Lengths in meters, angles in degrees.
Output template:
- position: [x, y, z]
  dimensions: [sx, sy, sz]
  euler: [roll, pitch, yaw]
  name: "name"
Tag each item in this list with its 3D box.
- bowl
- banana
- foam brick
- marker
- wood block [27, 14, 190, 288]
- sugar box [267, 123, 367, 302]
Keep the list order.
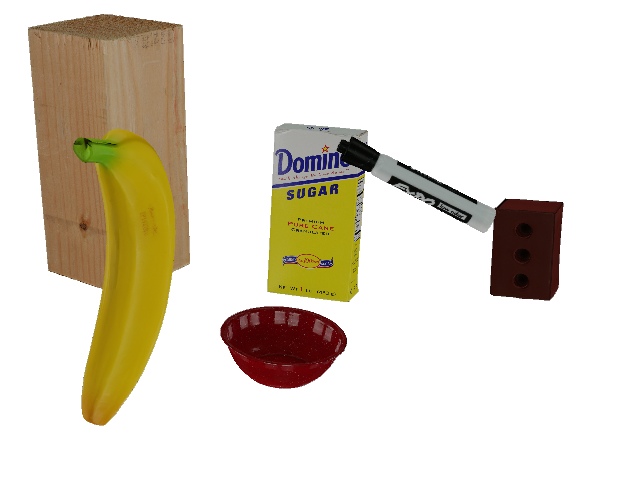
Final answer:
- position: [-0.048, 0.143, 1.363]
  dimensions: [0.162, 0.055, 0.162]
  euler: [5, 22, -2]
  name: "bowl"
- position: [-0.108, 0.013, 0.577]
  dimensions: [0.037, 0.198, 0.069]
  euler: [30, 43, 28]
  name: "banana"
- position: [0.176, 0.007, 0.908]
  dimensions: [0.053, 0.078, 0.051]
  euler: [5, 15, 19]
  name: "foam brick"
- position: [0.067, -0.040, 0.750]
  dimensions: [0.121, 0.020, 0.020]
  euler: [27, -4, -7]
  name: "marker"
- position: [-0.171, -0.074, 0.877]
  dimensions: [0.091, 0.206, 0.090]
  euler: [15, 25, 31]
  name: "wood block"
- position: [-0.004, -0.030, 1.109]
  dimensions: [0.093, 0.176, 0.048]
  euler: [6, 16, 14]
  name: "sugar box"
